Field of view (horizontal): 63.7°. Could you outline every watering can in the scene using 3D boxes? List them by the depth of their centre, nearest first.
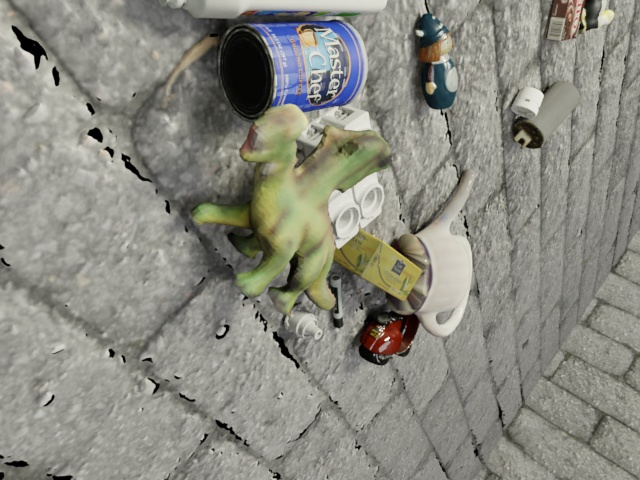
[{"bbox_3d":[0.232,0.023,1.022,0.224,0.104,0.347,3,91,-41],"label":"watering can"}]

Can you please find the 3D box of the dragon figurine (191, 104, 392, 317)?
[{"bbox_3d":[0.002,-0.033,0.653,0.242,0.124,0.405,-42,149,8],"label":"dragon figurine"}]
